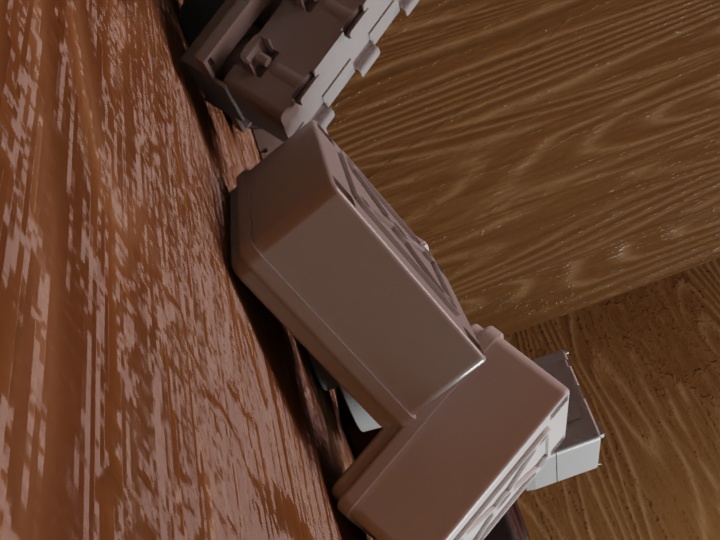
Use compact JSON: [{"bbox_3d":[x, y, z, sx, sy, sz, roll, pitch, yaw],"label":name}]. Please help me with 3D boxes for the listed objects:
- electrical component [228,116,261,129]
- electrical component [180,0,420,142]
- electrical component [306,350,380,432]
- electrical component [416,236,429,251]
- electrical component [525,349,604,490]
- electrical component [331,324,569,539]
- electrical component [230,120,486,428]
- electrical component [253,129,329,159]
[{"bbox_3d":[-0.049,-0.126,0.665,0.077,0.079,0.043,-107,175,-64],"label":"electrical component"},{"bbox_3d":[-0.023,-0.126,0.531,0.063,0.121,0.078,33,-10,16],"label":"electrical component"},{"bbox_3d":[0.001,0.040,0.613,0.108,0.060,0.108,-21,90,-89],"label":"electrical component"},{"bbox_3d":[0.007,0.013,0.863,0.061,0.096,0.061,35,-22,39],"label":"electrical component"},{"bbox_3d":[0.115,0.097,0.687,0.096,0.061,0.061,67,4,-64],"label":"electrical component"},{"bbox_3d":[0.048,0.094,0.522,0.056,0.108,0.108,38,-10,20],"label":"electrical component"},{"bbox_3d":[-0.004,-0.001,0.485,0.108,0.056,0.108,48,9,-21],"label":"electrical component"},{"bbox_3d":[-0.052,-0.105,0.817,0.055,0.050,0.089,64,6,-64],"label":"electrical component"}]
